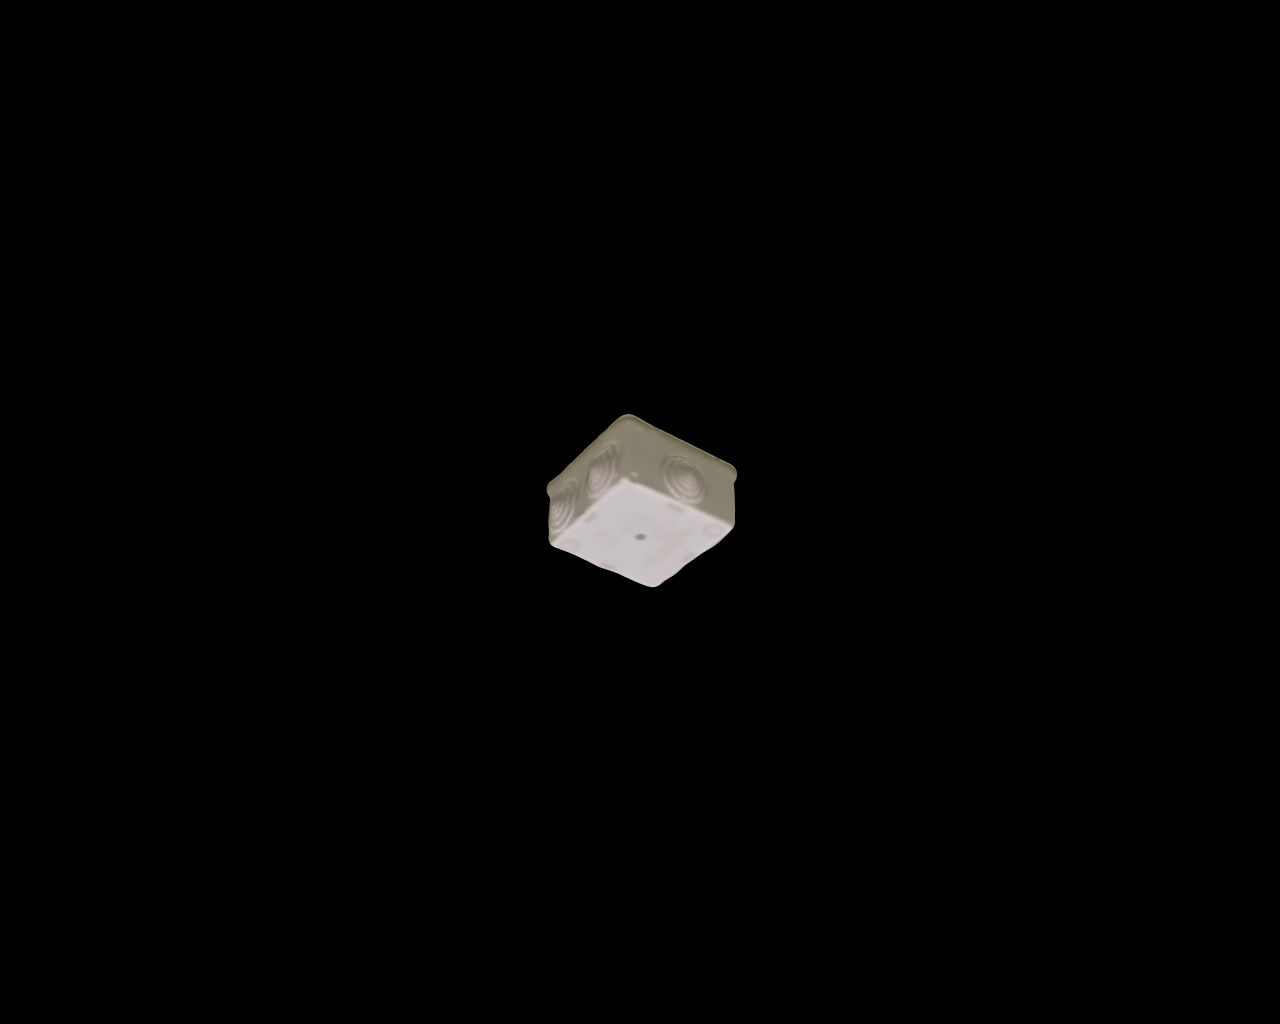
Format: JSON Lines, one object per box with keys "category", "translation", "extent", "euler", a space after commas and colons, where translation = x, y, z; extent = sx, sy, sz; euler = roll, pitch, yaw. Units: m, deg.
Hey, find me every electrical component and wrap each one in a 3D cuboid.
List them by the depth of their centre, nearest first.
{"category": "electrical component", "translation": [0.001, -0.003, 0.650], "extent": [0.100, 0.048, 0.099], "euler": [25, -44, -28]}
